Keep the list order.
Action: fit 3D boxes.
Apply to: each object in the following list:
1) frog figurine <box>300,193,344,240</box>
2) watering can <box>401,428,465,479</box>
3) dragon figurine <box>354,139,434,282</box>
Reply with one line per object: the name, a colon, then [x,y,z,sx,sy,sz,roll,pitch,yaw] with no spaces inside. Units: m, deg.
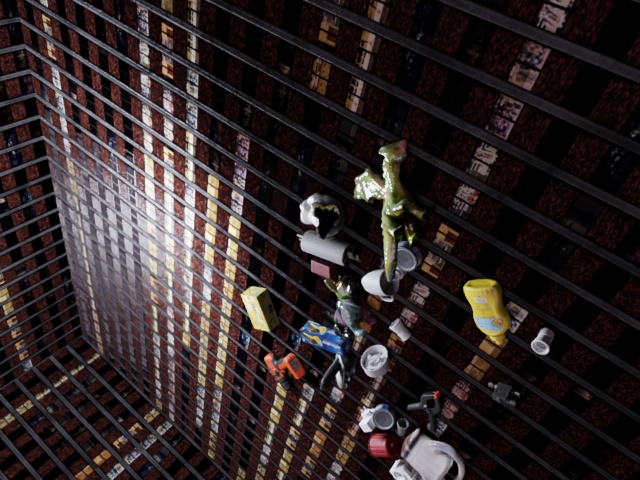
frog figurine: [0.005,-0.081,1.612,0.136,0.123,0.161,56,175,-16]
watering can: [0.385,0.806,1.838,0.226,0.105,0.339,35,135,21]
dragon figurine: [0.180,-0.091,1.440,0.247,0.123,0.401,50,139,35]
